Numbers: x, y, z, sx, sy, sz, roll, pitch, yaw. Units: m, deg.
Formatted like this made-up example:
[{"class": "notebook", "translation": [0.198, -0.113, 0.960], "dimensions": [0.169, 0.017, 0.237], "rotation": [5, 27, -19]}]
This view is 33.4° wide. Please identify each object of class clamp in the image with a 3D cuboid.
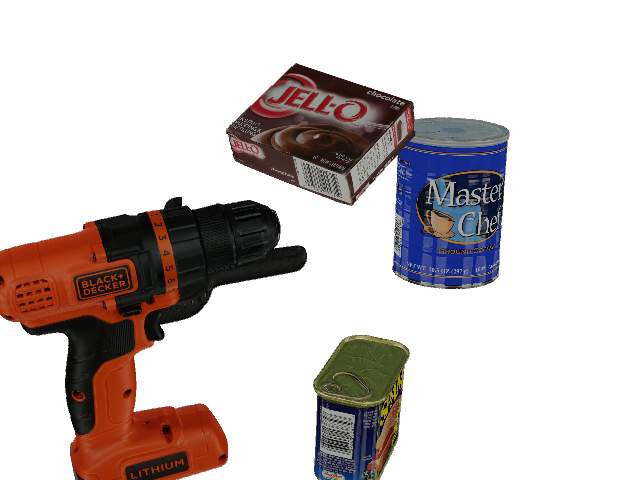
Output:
[{"class": "clamp", "translation": [-0.136, 0.023, 1.003], "dimensions": [0.165, 0.036, 0.209], "rotation": [25, 36, 29]}]

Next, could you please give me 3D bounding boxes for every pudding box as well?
[{"class": "pudding box", "translation": [0.001, -0.081, 0.796], "dimensions": [0.114, 0.039, 0.090], "rotation": [24, 56, 27]}]

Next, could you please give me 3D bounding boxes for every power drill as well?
[{"class": "power drill", "translation": [-0.108, 0.069, 0.700], "dimensions": [0.184, 0.188, 0.057], "rotation": [-12, 27, -13]}]

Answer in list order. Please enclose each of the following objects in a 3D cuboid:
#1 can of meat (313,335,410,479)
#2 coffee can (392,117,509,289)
[{"class": "can of meat", "translation": [0.031, 0.135, 0.838], "dimensions": [0.057, 0.084, 0.102], "rotation": [10, 24, 16]}, {"class": "coffee can", "translation": [0.121, -0.037, 1.004], "dimensions": [0.103, 0.140, 0.103], "rotation": [1, 18, 0]}]
